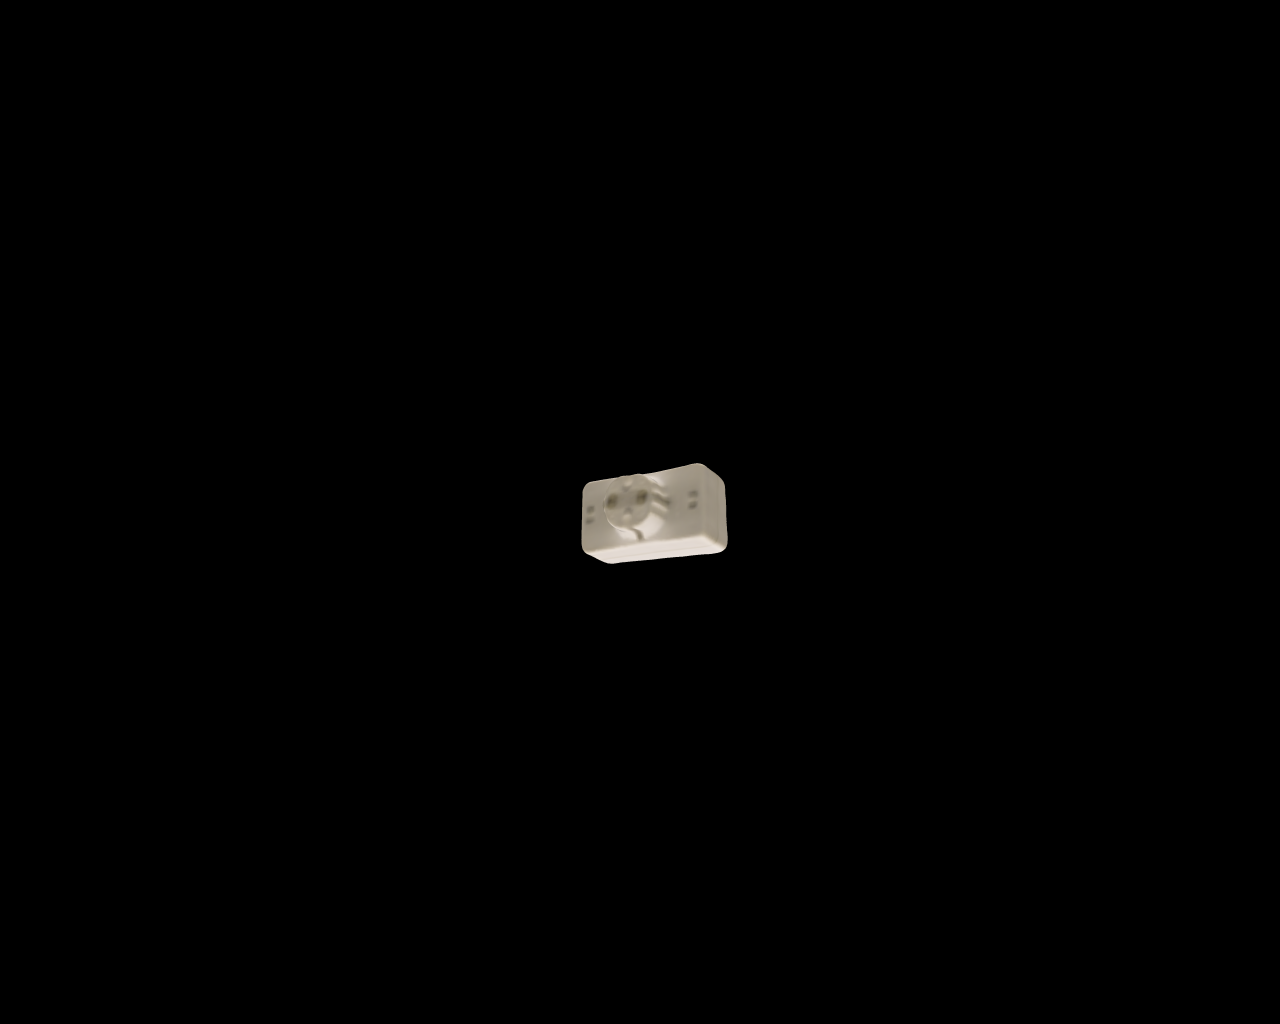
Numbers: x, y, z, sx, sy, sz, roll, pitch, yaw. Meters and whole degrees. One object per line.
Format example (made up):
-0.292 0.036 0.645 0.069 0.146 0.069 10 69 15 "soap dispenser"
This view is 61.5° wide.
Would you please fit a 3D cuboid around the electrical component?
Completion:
0.001 -0.003 0.650 0.083 0.047 0.075 -8 -19 24 "electrical component"
